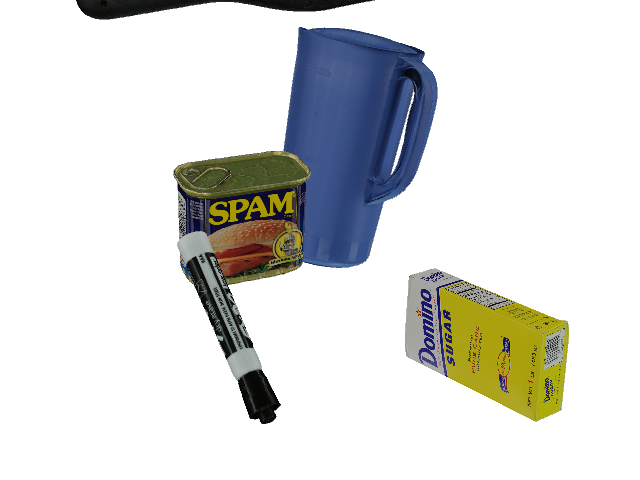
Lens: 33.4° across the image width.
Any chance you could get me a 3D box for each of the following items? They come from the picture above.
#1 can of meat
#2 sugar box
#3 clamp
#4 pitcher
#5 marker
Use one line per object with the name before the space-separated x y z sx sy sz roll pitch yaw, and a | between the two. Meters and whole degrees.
can of meat | -0.061 -0.016 0.829 0.102 0.084 0.057 -10 31 -21
sugar box | 0.156 0.097 1.038 0.048 0.093 0.176 -15 24 -39
clamp | -0.046 -0.146 0.578 0.171 0.039 0.120 6 41 12
pitcher | 0.029 -0.096 1.122 0.145 0.243 0.149 10 16 -4
marker | -0.053 0.050 0.614 0.020 0.121 0.020 -22 -22 -10
